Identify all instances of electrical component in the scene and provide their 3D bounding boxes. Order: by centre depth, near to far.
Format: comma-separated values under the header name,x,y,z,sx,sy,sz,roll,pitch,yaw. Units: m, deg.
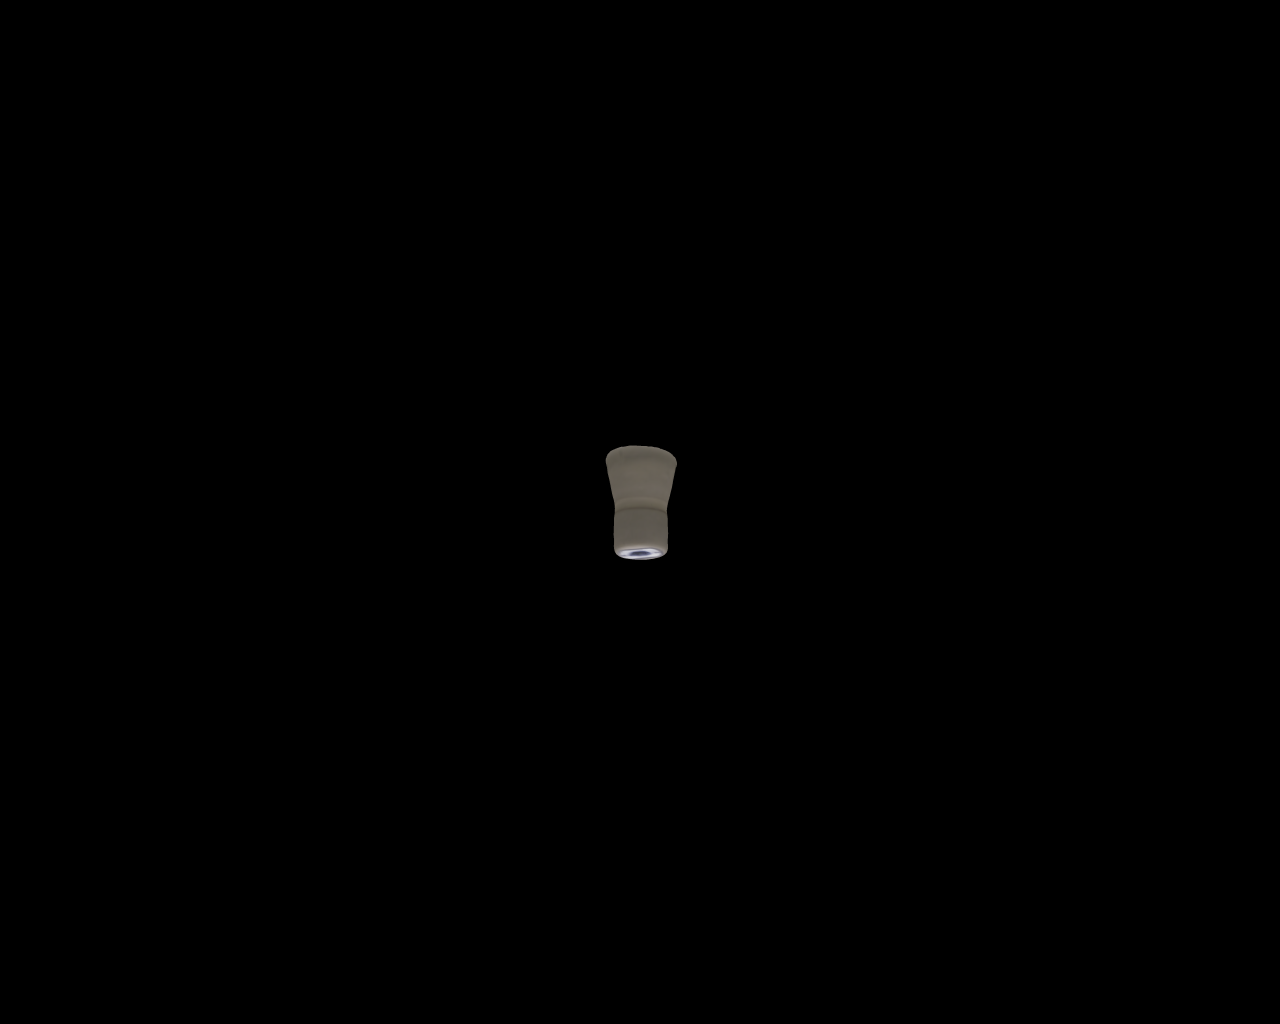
name,x,y,z,sx,sy,sz,roll,pitch,yaw
electrical component,0.001,-0.003,0.650,0.044,0.065,0.044,0,-19,0
